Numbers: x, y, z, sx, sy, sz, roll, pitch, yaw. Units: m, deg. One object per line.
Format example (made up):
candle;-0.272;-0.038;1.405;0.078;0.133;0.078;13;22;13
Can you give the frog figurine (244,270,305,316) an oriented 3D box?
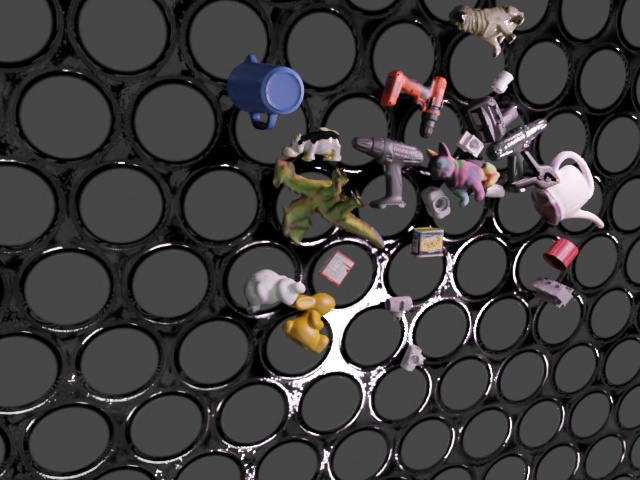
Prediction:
frog figurine;-0.128;0.132;1.428;0.157;0.138;0.124;-26;-102;37

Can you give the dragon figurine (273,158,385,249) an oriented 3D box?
dragon figurine;0.005;-0.075;1.483;0.242;0.124;0.404;-29;-66;8

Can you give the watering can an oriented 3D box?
watering can;0.850;-0.129;1.754;0.225;0.105;0.343;-35;-69;-8
